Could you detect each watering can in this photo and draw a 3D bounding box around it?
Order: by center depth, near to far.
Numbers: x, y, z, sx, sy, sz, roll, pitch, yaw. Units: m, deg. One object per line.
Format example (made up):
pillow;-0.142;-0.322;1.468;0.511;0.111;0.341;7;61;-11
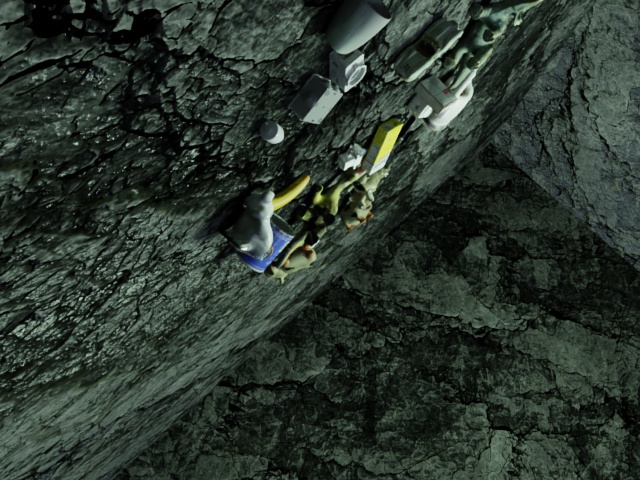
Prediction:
watering can;0.464;-0.506;1.770;0.355;0.104;0.220;-52;180;-41

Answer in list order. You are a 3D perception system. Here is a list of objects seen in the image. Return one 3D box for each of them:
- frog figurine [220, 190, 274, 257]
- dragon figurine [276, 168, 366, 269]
frog figurine;-0.152;-0.045;1.254;0.159;0.121;0.138;-53;-160;0
dragon figurine;0.005;-0.085;1.685;0.404;0.122;0.246;-49;175;26
